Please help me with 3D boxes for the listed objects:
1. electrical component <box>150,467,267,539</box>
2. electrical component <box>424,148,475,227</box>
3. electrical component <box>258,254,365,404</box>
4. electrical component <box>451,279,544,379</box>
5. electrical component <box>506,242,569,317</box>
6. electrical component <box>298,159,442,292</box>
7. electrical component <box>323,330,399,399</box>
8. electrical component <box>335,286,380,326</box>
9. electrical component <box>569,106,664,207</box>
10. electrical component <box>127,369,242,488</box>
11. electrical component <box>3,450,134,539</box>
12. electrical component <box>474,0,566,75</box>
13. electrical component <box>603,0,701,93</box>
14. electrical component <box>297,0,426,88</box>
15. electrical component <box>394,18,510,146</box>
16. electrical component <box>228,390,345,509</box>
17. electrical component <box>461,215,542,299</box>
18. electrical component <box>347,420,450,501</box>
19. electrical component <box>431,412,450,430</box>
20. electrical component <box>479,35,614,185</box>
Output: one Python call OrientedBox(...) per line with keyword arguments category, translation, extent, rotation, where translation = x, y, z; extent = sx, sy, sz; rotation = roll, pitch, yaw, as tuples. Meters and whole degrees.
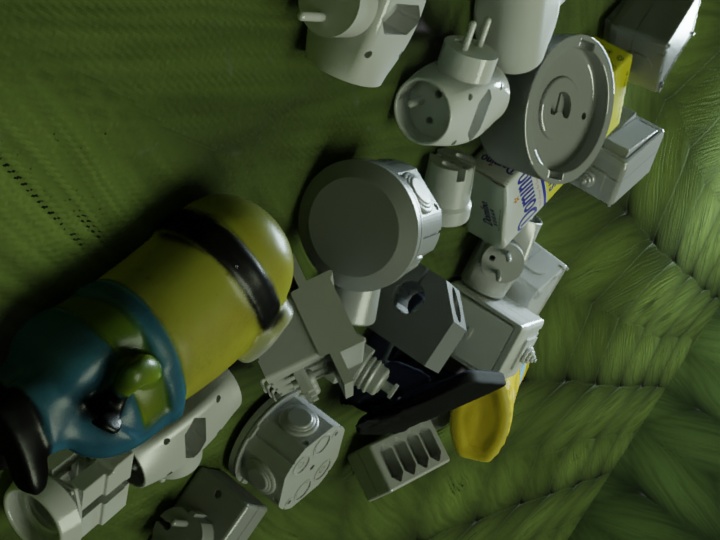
OrientedBox(category="electrical component", translation=(-0.117, 0.181, 0.736), extent=(0.083, 0.047, 0.076), rotation=(-55, 157, -2))
OrientedBox(category="electrical component", translation=(0.064, -0.060, 0.783), extent=(0.040, 0.040, 0.046), rotation=(-32, 141, -44))
OrientedBox(category="electrical component", translation=(-0.035, 0.043, 0.654), extent=(0.063, 0.078, 0.121), rotation=(-25, 171, -5))
OrientedBox(category="electrical component", translation=(0.114, 0.057, 0.961), extent=(0.061, 0.096, 0.061), rotation=(-9, 129, -60))
OrientedBox(category="electrical component", translation=(0.144, 0.023, 1.029), extent=(0.062, 0.061, 0.096), rotation=(-34, 156, -43))
OrientedBox(category="electrical component", translation=(0.007, -0.030, 0.661), extent=(0.051, 0.080, 0.080), rotation=(-22, 140, -62))
OrientedBox(category="electrical component", translation=(-0.008, 0.064, 0.765), extent=(0.040, 0.078, 0.040), rotation=(-54, 172, -11))
OrientedBox(category="electrical component", translation=(0.000, 0.000, 0.736), extent=(0.044, 0.044, 0.065), rotation=(-13, 127, -59))
OrientedBox(category="electrical component", translation=(0.238, -0.111, 1.028), extent=(0.096, 0.062, 0.061), rotation=(-37, 151, -38))
OrientedBox(category="electrical component", translation=(-0.112, 0.098, 0.639), extent=(0.077, 0.043, 0.079), rotation=(-39, 152, -35))
OrientedBox(category="electrical component", translation=(-0.157, 0.119, 0.579), extent=(0.055, 0.048, 0.066), rotation=(-40, 153, -49))
OrientedBox(category="electrical component", translation=(0.114, -0.183, 0.714), extent=(0.079, 0.043, 0.077), rotation=(-46, 155, -23))
OrientedBox(category="electrical component", translation=(0.254, -0.214, 0.934), extent=(0.096, 0.061, 0.061), rotation=(-55, 159, -24))
OrientedBox(category="electrical component", translation=(-0.005, -0.136, 0.542), extent=(0.079, 0.043, 0.077), rotation=(-17, 136, -56))
OrientedBox(category="electrical component", translation=(0.066, -0.125, 0.695), extent=(0.077, 0.043, 0.079), rotation=(-27, 143, -49))
OrientedBox(category="electrical component", translation=(-0.053, 0.130, 0.787), extent=(0.080, 0.051, 0.080), rotation=(-43, 154, -28))
OrientedBox(category="electrical component", translation=(0.123, -0.012, 0.935), extent=(0.079, 0.043, 0.077), rotation=(-76, -170, -71))
OrientedBox(category="electrical component", translation=(0.026, 0.182, 1.013), extent=(0.083, 0.047, 0.076), rotation=(-18, 168, -43))
OrientedBox(category="electrical component", translation=(0.069, 0.124, 1.033), extent=(0.040, 0.040, 0.078), rotation=(-48, 156, -19))
OrientedBox(category="electrical component", translation=(0.131, -0.122, 0.793), extent=(0.108, 0.060, 0.108), rotation=(-18, 116, -41))
